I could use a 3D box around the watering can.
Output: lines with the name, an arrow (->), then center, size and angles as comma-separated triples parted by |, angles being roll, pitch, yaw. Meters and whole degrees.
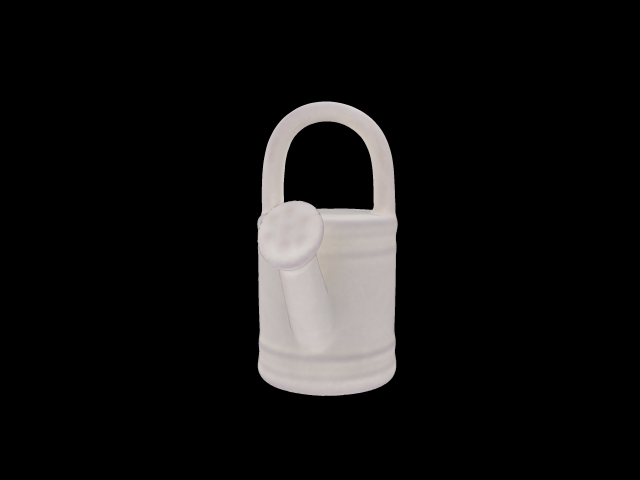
watering can -> 0.006, 0.001, 0.400 | 0.101, 0.194, 0.172 | -1, 7, -7
